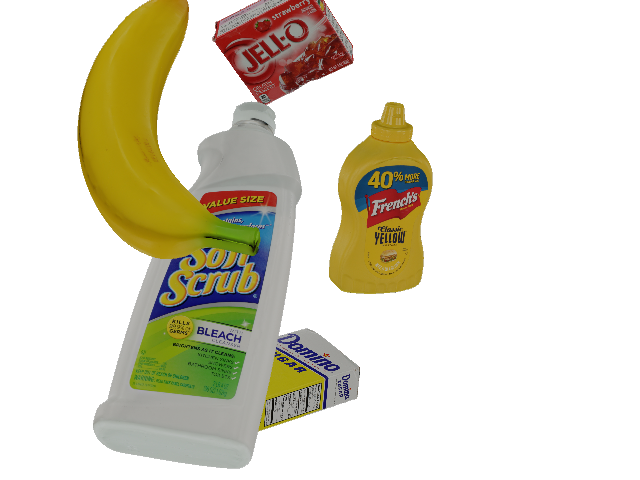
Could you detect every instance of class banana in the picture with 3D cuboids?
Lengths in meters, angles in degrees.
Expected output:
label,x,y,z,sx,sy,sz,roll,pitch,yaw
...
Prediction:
label,x,y,z,sx,sy,sz,roll,pitch,yaw
banana,-0.083,-0.055,0.514,0.069,0.198,0.037,-6,-42,-16

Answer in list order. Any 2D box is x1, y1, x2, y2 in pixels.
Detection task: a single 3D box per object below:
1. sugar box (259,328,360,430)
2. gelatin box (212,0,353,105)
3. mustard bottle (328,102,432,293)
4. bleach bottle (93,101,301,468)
label,x,y,z,sx,sy,sz,roll,pitch,yaw
sugar box,-0.058,0.141,1.050,0.175,0.048,0.093,-16,32,-32
gelatin box,-0.029,-0.156,0.843,0.089,0.030,0.073,-22,-53,19
mustard bottle,0.064,-0.043,1.070,0.096,0.192,0.058,-2,22,-19
bleach bottle,-0.072,0.018,0.707,0.102,0.250,0.068,9,-27,0
